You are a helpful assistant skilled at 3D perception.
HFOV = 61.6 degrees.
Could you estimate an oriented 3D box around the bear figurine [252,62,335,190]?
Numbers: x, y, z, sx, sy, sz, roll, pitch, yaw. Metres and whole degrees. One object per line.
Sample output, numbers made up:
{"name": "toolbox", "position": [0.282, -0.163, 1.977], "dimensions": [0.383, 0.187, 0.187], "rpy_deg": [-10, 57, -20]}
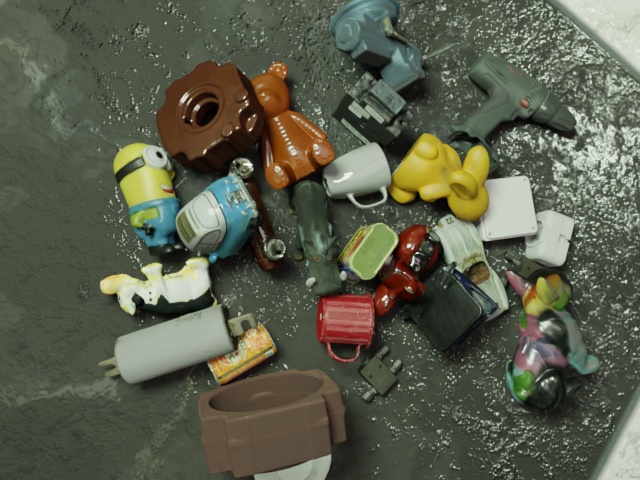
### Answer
{"name": "bear figurine", "position": [-0.064, -0.191, 0.877], "dimensions": [0.120, 0.132, 0.195], "rpy_deg": [-25, 97, 4]}

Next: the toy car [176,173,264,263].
{"name": "toy car", "position": [-0.161, -0.026, 0.810], "dimensions": [0.103, 0.161, 0.109], "rpy_deg": [-22, 80, -36]}

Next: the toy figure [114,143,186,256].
{"name": "toy figure", "position": [-0.267, -0.064, 0.841], "dimensions": [0.089, 0.082, 0.180], "rpy_deg": [-11, 90, -11]}

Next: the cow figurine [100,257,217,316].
{"name": "cow figurine", "position": [-0.250, 0.083, 0.839], "dimensions": [0.167, 0.068, 0.098], "rpy_deg": [-10, 93, -13]}

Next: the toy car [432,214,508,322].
{"name": "toy car", "position": [0.268, 0.048, 0.964], "dimensions": [0.073, 0.056, 0.201], "rpy_deg": [-26, 91, -14]}

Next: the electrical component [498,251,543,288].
{"name": "electrical component", "position": [0.377, 0.076, 0.995], "dimensions": [0.102, 0.045, 0.078], "rpy_deg": [26, 51, -12]}

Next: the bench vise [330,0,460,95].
{"name": "bench vise", "position": [0.100, -0.378, 0.925], "dimensions": [0.223, 0.129, 0.240], "rpy_deg": [-7, 76, -37]}

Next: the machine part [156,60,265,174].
{"name": "machine part", "position": [-0.175, -0.195, 0.841], "dimensions": [0.179, 0.056, 0.179], "rpy_deg": [-7, 70, 22]}

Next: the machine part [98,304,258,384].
{"name": "machine part", "position": [-0.215, 0.157, 0.814], "dimensions": [0.243, 0.079, 0.079], "rpy_deg": [-18, 89, 0]}

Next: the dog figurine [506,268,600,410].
{"name": "dog figurine", "position": [0.374, 0.156, 0.923], "dimensions": [0.191, 0.109, 0.219], "rpy_deg": [-37, 110, -17]}

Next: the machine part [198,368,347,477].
{"name": "machine part", "position": [-0.073, 0.261, 0.789], "dimensions": [0.201, 0.201, 0.087], "rpy_deg": [-8, 90, -14]}

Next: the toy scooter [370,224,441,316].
{"name": "toy scooter", "position": [0.149, 0.047, 0.897], "dimensions": [0.075, 0.135, 0.184], "rpy_deg": [35, 77, -6]}

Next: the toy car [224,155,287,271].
{"name": "toy car", "position": [-0.112, -0.044, 0.869], "dimensions": [0.053, 0.089, 0.202], "rpy_deg": [-22, 91, -18]}

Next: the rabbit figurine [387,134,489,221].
{"name": "rabbit figurine", "position": [0.224, -0.104, 0.918], "dimensions": [0.173, 0.162, 0.122], "rpy_deg": [41, 67, -3]}

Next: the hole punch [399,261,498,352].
{"name": "hole punch", "position": [0.225, 0.115, 0.919], "dimensions": [0.092, 0.142, 0.116], "rpy_deg": [4, 41, -50]}

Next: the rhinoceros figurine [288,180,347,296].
{"name": "rhinoceros figurine", "position": [-0.002, -0.003, 0.880], "dimensions": [0.073, 0.112, 0.190], "rpy_deg": [-6, 78, -16]}

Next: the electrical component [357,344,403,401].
{"name": "electrical component", "position": [0.097, 0.229, 0.923], "dimensions": [0.094, 0.021, 0.063], "rpy_deg": [-45, 95, -12]}

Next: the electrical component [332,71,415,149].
{"name": "electrical component", "position": [0.092, -0.215, 0.911], "dimensions": [0.115, 0.134, 0.058], "rpy_deg": [40, 75, -7]}

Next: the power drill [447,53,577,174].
{"name": "power drill", "position": [0.349, -0.222, 0.999], "dimensions": [0.232, 0.086, 0.207], "rpy_deg": [41, 81, -4]}

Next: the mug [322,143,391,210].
{"name": "mug", "position": [0.062, -0.101, 0.922], "dimensions": [0.107, 0.081, 0.109], "rpy_deg": [-18, 80, -5]}
